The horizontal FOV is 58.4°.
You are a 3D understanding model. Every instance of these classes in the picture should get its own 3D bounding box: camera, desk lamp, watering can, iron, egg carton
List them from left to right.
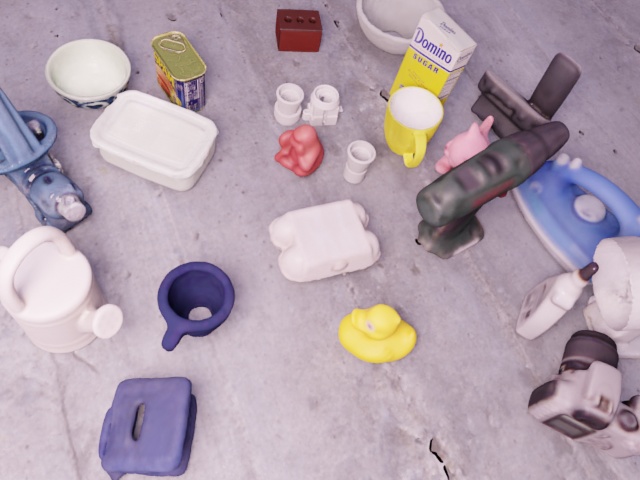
[{"bbox_3d":[-0.303,0.054,0.657,0.173,0.194,0.101,12,60,-3],"label":"watering can"},{"bbox_3d":[0.007,0.003,0.815,0.150,0.069,0.107,-14,65,-17],"label":"egg carton"},{"bbox_3d":[0.405,-0.052,0.877,0.119,0.141,0.258,-32,71,-24],"label":"iron"},{"bbox_3d":[0.371,0.195,0.758,0.143,0.101,0.137,26,60,5],"label":"camera"},{"bbox_3d":[0.446,0.077,0.772,0.203,0.213,0.118,2,61,-9],"label":"desk lamp"}]

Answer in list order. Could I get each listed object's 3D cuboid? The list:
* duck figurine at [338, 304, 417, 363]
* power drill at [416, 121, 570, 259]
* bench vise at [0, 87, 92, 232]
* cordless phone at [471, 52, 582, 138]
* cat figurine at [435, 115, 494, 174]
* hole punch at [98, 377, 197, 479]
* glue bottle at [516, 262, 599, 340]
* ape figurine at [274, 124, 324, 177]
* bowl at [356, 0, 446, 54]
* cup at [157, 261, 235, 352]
[{"bbox_3d":[0.082,0.116,0.757,0.104,0.086,0.077,12,60,-3],"label":"duck figurine"},{"bbox_3d":[0.224,-0.064,0.811,0.230,0.208,0.075,-27,69,-22],"label":"power drill"},{"bbox_3d":[-0.368,-0.121,0.726,0.207,0.220,0.121,26,60,5],"label":"bench vise"},{"bbox_3d":[0.347,-0.259,0.955,0.094,0.185,0.147,-39,74,-26],"label":"cordless phone"},{"bbox_3d":[0.241,-0.149,0.913,0.067,0.118,0.128,36,61,10],"label":"cat figurine"},{"bbox_3d":[-0.195,0.213,0.649,0.101,0.091,0.108,6,61,-7],"label":"hole punch"},{"bbox_3d":[0.323,0.074,0.774,0.037,0.173,0.078,27,60,6],"label":"glue bottle"},{"bbox_3d":[-0.027,-0.143,0.876,0.076,0.092,0.077,-6,63,-13],"label":"ape figurine"},{"bbox_3d":[0.143,-0.399,1.059,0.167,0.075,0.167,5,61,-8],"label":"bowl"},{"bbox_3d":[-0.159,0.097,0.717,0.091,0.095,0.118,24,60,3],"label":"cup"}]
